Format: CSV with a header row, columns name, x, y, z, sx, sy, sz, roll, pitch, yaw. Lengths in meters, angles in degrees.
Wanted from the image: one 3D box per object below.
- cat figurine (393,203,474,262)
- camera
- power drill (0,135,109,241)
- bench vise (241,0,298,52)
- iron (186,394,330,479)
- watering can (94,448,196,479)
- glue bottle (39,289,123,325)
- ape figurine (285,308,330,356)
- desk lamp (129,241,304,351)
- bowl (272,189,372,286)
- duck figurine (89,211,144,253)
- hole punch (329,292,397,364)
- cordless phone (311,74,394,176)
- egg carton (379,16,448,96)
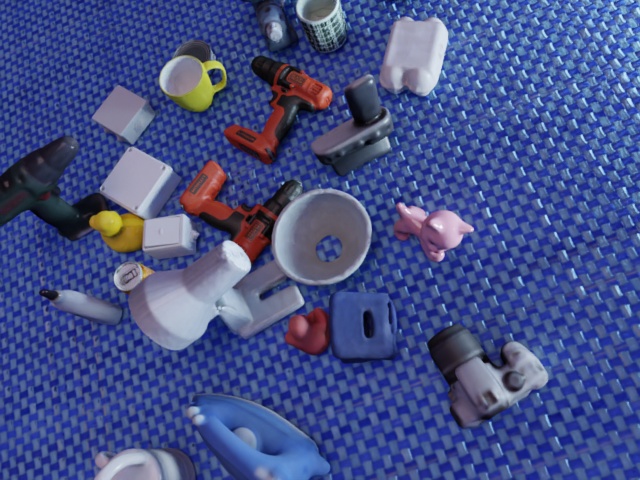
name,x,y,z,sx,sy,sz,roll,pitch,yaw
cat figurine,0.172,-0.021,0.893,0.127,0.118,0.067,33,82,22
camera,0.227,0.180,0.817,0.143,0.101,0.136,-33,66,1
power drill,-0.481,-0.081,1.033,0.229,0.209,0.075,-31,66,2
bench vise,-0.105,-0.481,1.073,0.121,0.220,0.207,-36,66,0
iron,-0.120,0.299,0.841,0.257,0.142,0.119,29,80,22
watering can,-0.259,0.356,0.828,0.172,0.194,0.101,1,71,15
glue bottle,-0.412,0.108,0.967,0.078,0.173,0.037,4,72,16
ape figurine,-0.023,0.141,0.899,0.077,0.092,0.076,-22,67,6
desk lamp,-0.157,0.083,0.888,0.203,0.214,0.117,-31,66,2
bowl,0.009,0.003,0.950,0.167,0.075,0.167,-5,70,13
duck figurine,-0.372,-0.023,1.052,0.104,0.086,0.077,10,74,18
hole punch,0.067,0.131,0.880,0.101,0.091,0.108,-7,69,12
cordless phone,0.044,-0.200,0.953,0.147,0.185,0.094,-31,66,2
egg carton,0.170,-0.332,1.031,0.107,0.069,0.150,8,73,17
